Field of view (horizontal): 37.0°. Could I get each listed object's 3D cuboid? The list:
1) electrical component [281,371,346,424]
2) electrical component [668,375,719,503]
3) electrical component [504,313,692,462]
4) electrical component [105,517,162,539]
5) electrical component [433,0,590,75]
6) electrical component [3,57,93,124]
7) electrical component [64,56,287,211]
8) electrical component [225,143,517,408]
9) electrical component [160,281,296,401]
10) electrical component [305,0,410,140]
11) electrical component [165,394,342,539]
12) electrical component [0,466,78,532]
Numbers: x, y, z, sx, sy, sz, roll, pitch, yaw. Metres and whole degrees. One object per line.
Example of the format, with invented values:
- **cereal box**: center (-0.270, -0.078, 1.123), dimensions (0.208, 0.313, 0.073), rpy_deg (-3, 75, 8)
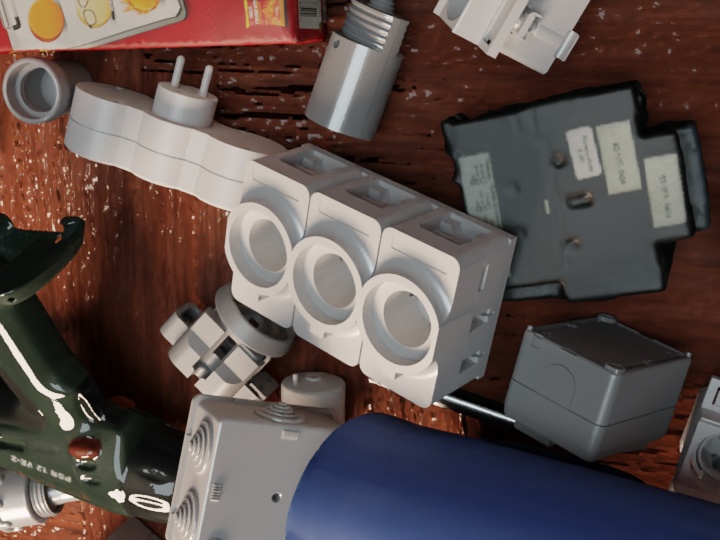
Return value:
- **electrical component**: center (-0.030, 0.100, 0.677), dimensions (0.040, 0.040, 0.078), rpy_deg (6, 105, 15)
- **electrical component**: center (0.202, 0.098, 0.596), dimensions (0.042, 0.064, 0.081), rpy_deg (19, 107, 12)
- **electrical component**: center (0.134, 0.065, 0.597), dimensions (0.062, 0.096, 0.061), rpy_deg (28, 112, 40)
- **electrical component**: center (-0.155, 0.223, 0.739), dimensions (0.077, 0.047, 0.065), rpy_deg (40, 110, 4)
- **electrical component**: center (0.099, -0.170, 0.560), dimensions (0.063, 0.078, 0.121), rpy_deg (22, 111, -21)
- **electrical component**: center (-0.193, -0.113, 0.672), dimensions (0.040, 0.046, 0.040), rpy_deg (4, 103, 16)
- **electrical component**: center (-0.108, -0.091, 0.649), dimensions (0.138, 0.052, 0.073), rpy_deg (20, 107, 11)
- **electrical component**: center (0.000, 0.000, 0.599), dimensions (0.150, 0.062, 0.089), rpy_deg (27, 122, 31)
- **electrical component**: center (-0.077, 0.043, 0.669), dimensions (0.078, 0.058, 0.057), rpy_deg (45, 113, 2)
- **electrical component**: center (0.002, -0.120, 0.615), dimensions (0.043, 0.043, 0.081), rpy_deg (24, 108, 10)
- **electrical component**: center (-0.055, 0.123, 0.614), dimensions (0.100, 0.048, 0.099), rpy_deg (10, 93, -26)
- **electrical component**: center (-0.223, 0.154, 0.746), dimensions (0.062, 0.048, 0.048), rpy_deg (-10, 100, 10)
